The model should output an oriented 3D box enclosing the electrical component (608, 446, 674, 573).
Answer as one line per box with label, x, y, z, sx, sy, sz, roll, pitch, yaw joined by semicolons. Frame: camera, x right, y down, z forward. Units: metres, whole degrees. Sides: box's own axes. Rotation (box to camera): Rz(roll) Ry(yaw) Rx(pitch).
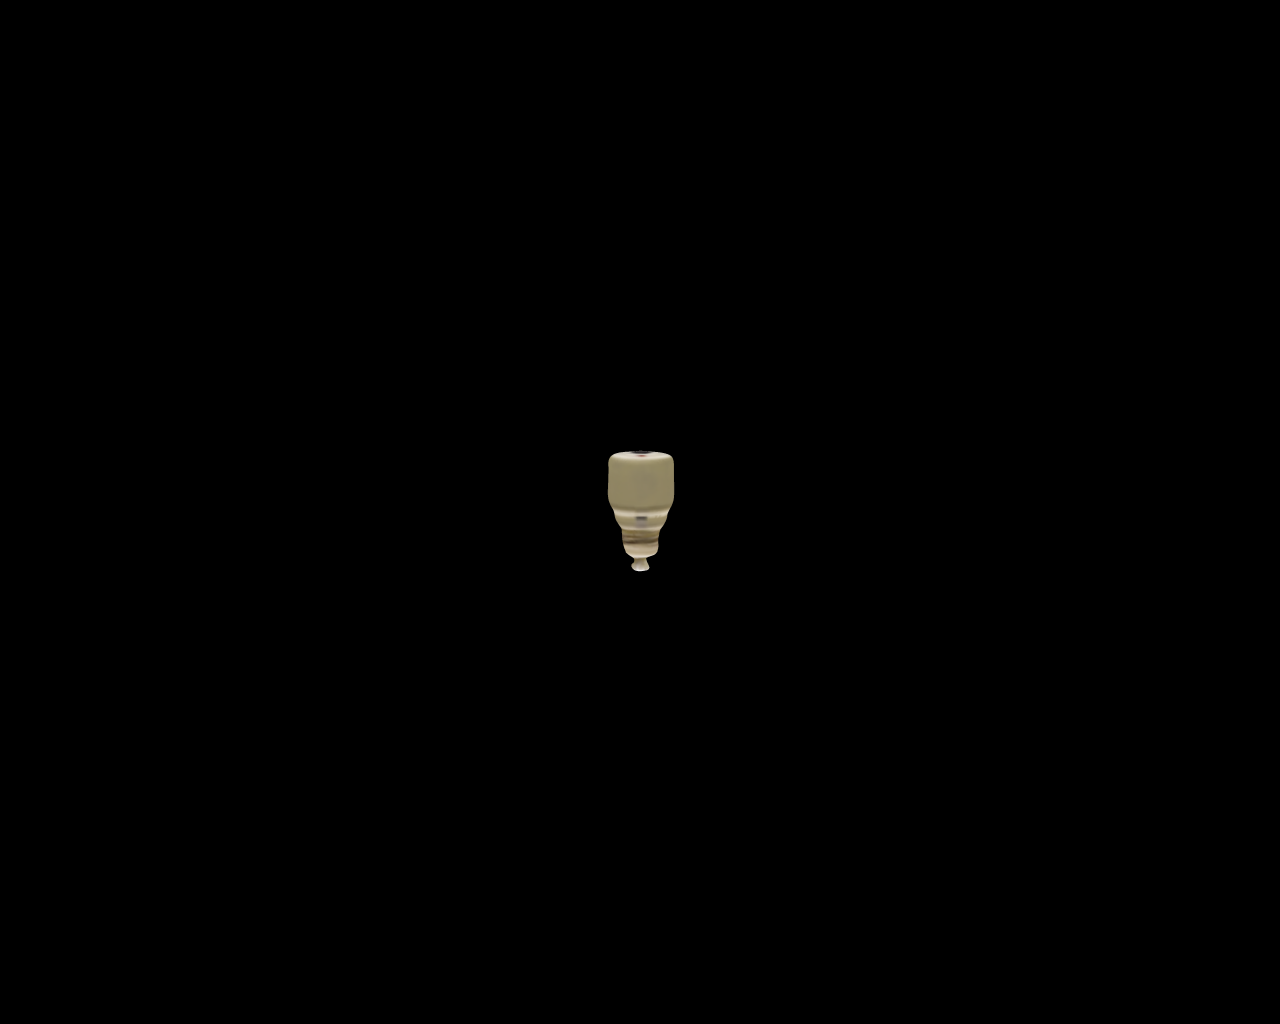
electrical component;0.001;-0.003;0.650;0.040;0.078;0.040;0;10;0
